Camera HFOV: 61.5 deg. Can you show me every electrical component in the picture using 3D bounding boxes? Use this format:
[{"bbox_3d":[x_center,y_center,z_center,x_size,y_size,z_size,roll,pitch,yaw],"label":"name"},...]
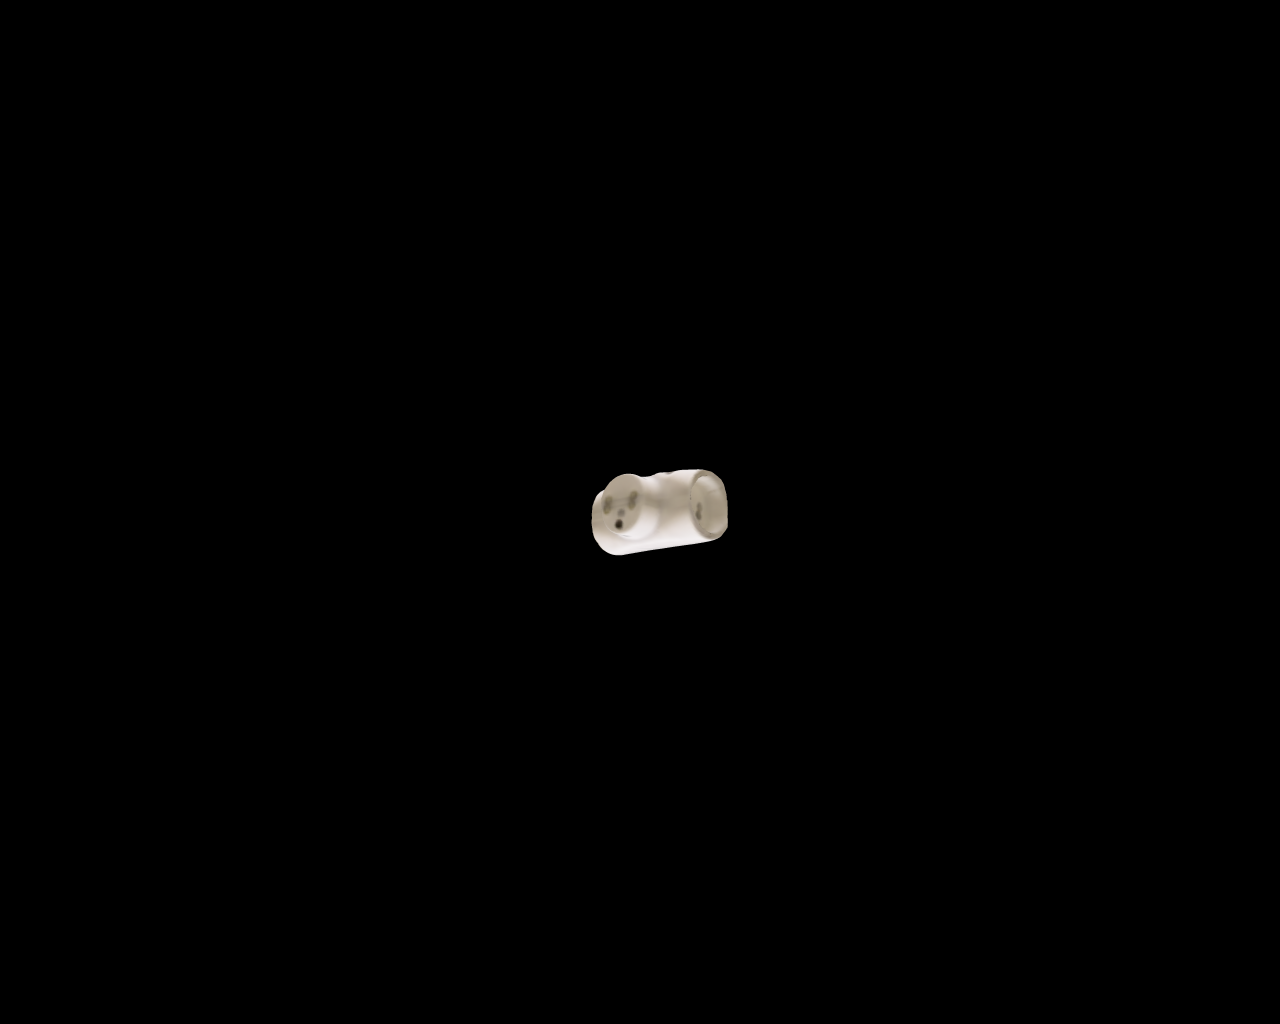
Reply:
[{"bbox_3d":[0.001,-0.003,0.650,0.077,0.044,0.079,-11,-17,37],"label":"electrical component"}]
